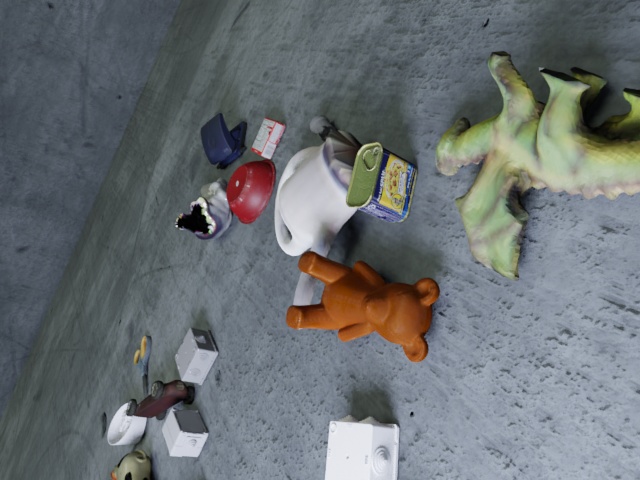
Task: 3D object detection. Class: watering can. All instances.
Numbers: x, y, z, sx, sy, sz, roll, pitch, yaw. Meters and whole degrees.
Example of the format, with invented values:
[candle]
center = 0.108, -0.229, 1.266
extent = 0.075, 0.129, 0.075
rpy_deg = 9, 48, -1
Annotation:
[watering can]
center = 0.003, -0.043, 0.864
extent = 0.221, 0.103, 0.356
rpy_deg = -42, 41, 32

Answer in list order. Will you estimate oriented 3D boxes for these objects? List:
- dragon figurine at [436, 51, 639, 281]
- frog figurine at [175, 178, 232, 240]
[dragon figurine]
center = 0.250, -0.064, 0.572
extent = 0.419, 0.122, 0.238
rpy_deg = -119, 41, -51
[frog figurine]
center = -0.262, -0.077, 1.279
extent = 0.134, 0.123, 0.162
rpy_deg = -61, -5, 32
